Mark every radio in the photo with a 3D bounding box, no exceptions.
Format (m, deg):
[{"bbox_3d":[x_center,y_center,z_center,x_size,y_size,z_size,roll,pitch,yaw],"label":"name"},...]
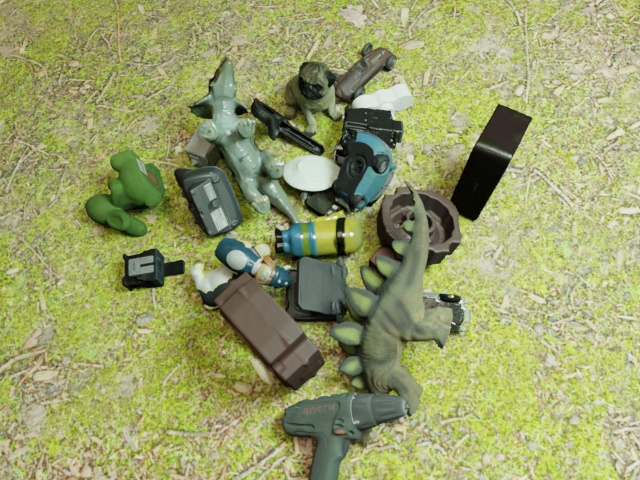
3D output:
[{"bbox_3d":[0.331,-0.150,1.063,0.073,0.229,0.131,28,67,11],"label":"radio"}]

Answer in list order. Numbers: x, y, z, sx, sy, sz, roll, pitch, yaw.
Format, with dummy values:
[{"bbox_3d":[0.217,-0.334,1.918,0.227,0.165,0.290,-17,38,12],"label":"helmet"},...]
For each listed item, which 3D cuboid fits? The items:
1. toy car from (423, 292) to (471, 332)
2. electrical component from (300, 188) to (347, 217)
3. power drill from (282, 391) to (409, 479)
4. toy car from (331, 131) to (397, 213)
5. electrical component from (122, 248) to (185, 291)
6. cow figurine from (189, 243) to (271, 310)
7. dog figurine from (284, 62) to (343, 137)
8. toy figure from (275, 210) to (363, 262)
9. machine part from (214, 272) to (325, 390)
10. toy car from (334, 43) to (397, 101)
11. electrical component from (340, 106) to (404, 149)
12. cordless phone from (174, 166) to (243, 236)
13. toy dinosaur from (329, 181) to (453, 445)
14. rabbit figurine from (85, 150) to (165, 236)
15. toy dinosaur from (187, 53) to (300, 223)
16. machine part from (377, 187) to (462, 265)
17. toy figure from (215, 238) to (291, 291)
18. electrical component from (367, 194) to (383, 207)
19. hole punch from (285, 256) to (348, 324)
[{"bbox_3d":[0.187,0.133,1.034,0.202,0.056,0.073,6,83,6],"label":"toy car"},{"bbox_3d":[0.006,-0.080,1.154,0.102,0.045,0.078,40,76,20],"label":"electrical component"},{"bbox_3d":[0.037,0.360,0.897,0.232,0.086,0.207,-6,76,30],"label":"power drill"},{"bbox_3d":[0.102,-0.133,1.110,0.109,0.103,0.161,38,111,43],"label":"toy car"},{"bbox_3d":[-0.346,0.060,1.115,0.119,0.047,0.075,-7,66,3],"label":"electrical component"},{"bbox_3d":[-0.169,0.072,1.085,0.167,0.068,0.098,-23,71,-3],"label":"cow figurine"},{"bbox_3d":[-0.028,-0.353,1.203,0.121,0.190,0.172,-43,68,-15],"label":"dog figurine"},{"bbox_3d":[-0.002,0.000,1.091,0.180,0.082,0.089,-6,37,-6],"label":"toy figure"},{"bbox_3d":[-0.089,0.168,0.961,0.087,0.200,0.202,-41,69,-11],"label":"machine part"},{"bbox_3d":[0.104,-0.406,1.287,0.089,0.053,0.202,34,66,21],"label":"toy car"},{"bbox_3d":[0.114,-0.243,1.178,0.134,0.058,0.115,7,37,-1],"label":"electrical component"},{"bbox_3d":[-0.258,-0.088,1.158,0.089,0.146,0.184,-33,29,-27],"label":"cordless phone"},{"bbox_3d":[0.132,0.138,0.956,0.199,0.105,0.471,20,92,9],"label":"toy dinosaur"},{"bbox_3d":[-0.424,-0.082,1.169,0.170,0.121,0.159,-32,73,9],"label":"rabbit figurine"},{"bbox_3d":[-0.157,-0.178,1.147,0.131,0.192,0.404,-27,111,-1],"label":"toy dinosaur"},{"bbox_3d":[0.197,-0.029,1.082,0.179,0.056,0.179,7,51,-9],"label":"machine part"},{"bbox_3d":[-0.127,0.050,1.029,0.155,0.064,0.058,28,39,9],"label":"toy figure"},{"bbox_3d":[0.100,-0.107,1.172,0.063,0.021,0.094,40,74,20],"label":"electrical component"},{"bbox_3d":[-0.010,0.103,1.059,0.116,0.092,0.142,13,60,-24],"label":"hole punch"}]
